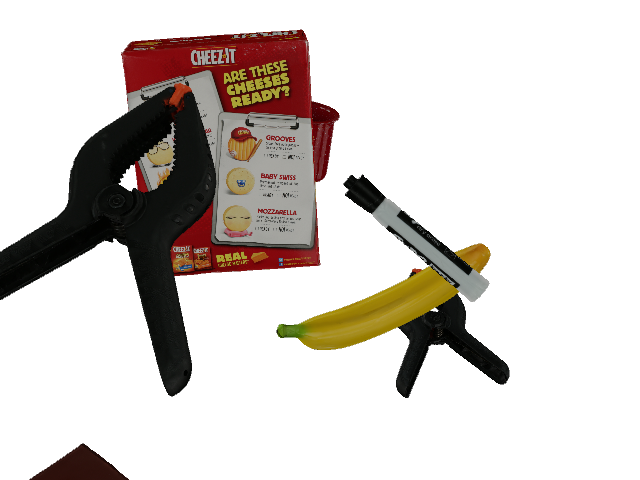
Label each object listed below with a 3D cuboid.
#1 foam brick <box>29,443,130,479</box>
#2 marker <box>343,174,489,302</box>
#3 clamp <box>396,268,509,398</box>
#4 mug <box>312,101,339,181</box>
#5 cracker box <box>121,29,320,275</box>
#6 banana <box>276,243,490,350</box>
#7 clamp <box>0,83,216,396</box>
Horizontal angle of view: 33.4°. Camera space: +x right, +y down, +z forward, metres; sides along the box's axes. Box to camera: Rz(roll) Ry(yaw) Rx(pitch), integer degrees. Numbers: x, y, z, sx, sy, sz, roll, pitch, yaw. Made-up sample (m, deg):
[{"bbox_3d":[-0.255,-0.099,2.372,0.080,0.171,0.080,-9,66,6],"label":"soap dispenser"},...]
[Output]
[{"bbox_3d":[-0.096,0.138,0.462,0.078,0.051,0.052,27,45,34],"label":"foam brick"},{"bbox_3d":[0.065,-0.003,0.734,0.121,0.020,0.020,40,-1,-1],"label":"marker"},{"bbox_3d":[0.136,0.099,1.158,0.120,0.171,0.039,4,-44,-6],"label":"clamp"},{"bbox_3d":[-0.023,-0.123,1.305,0.093,0.081,0.117,17,25,20],"label":"mug"},{"bbox_3d":[-0.087,-0.079,0.984,0.164,0.214,0.072,-4,20,-2],"label":"cracker box"},{"bbox_3d":[0.062,0.057,0.944,0.198,0.037,0.069,-24,-14,9],"label":"banana"},{"bbox_3d":[-0.115,-0.007,0.658,0.165,0.209,0.036,22,-28,16],"label":"clamp"}]
